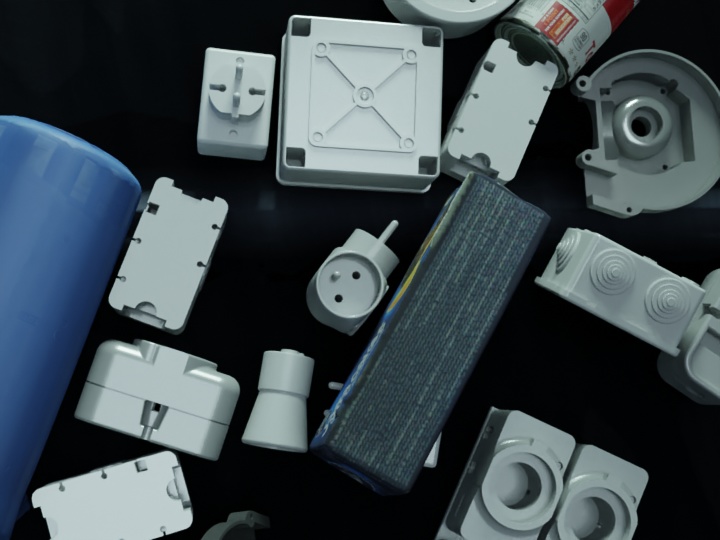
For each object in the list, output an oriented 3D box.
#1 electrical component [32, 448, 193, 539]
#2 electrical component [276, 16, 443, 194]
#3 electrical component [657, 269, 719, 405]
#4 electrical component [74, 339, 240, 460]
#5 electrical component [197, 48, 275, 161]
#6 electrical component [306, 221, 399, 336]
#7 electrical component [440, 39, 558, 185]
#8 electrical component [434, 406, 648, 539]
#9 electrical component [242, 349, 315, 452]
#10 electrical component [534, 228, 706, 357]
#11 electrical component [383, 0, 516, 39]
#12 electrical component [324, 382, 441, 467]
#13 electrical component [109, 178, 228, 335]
[{"bbox_3d":[-0.156,0.150,0.687,0.089,0.056,0.050,-15,86,-10],"label":"electrical component"},{"bbox_3d":[0.000,-0.112,0.739,0.109,0.056,0.108,3,83,-7],"label":"electrical component"},{"bbox_3d":[0.255,0.045,0.754,0.054,0.059,0.095,34,80,-3],"label":"electrical component"},{"bbox_3d":[-0.129,0.081,0.700,0.095,0.054,0.059,18,81,-5],"label":"electrical component"},{"bbox_3d":[-0.082,-0.115,0.718,0.047,0.077,0.065,5,82,-7],"label":"electrical component"},{"bbox_3d":[0.000,0.000,0.716,0.044,0.077,0.079,38,80,-2],"label":"electrical component"},{"bbox_3d":[0.093,-0.105,0.752,0.050,0.056,0.089,25,81,-4],"label":"electrical component"},{"bbox_3d":[0.105,0.198,0.715,0.105,0.060,0.186,25,81,-4],"label":"electrical component"},{"bbox_3d":[-0.052,0.086,0.718,0.044,0.044,0.065,10,77,-6],"label":"electrical component"},{"bbox_3d":[0.175,0.012,0.729,0.100,0.099,0.048,27,94,-4],"label":"electrical component"},{"bbox_3d":[0.062,-0.216,0.758,0.108,0.060,0.108,1,83,-8],"label":"electrical component"},{"bbox_3d":[0.015,0.093,0.722,0.077,0.047,0.065,11,82,-6],"label":"electrical component"},{"bbox_3d":[-0.125,-0.007,0.710,0.050,0.056,0.089,21,80,-5],"label":"electrical component"}]
